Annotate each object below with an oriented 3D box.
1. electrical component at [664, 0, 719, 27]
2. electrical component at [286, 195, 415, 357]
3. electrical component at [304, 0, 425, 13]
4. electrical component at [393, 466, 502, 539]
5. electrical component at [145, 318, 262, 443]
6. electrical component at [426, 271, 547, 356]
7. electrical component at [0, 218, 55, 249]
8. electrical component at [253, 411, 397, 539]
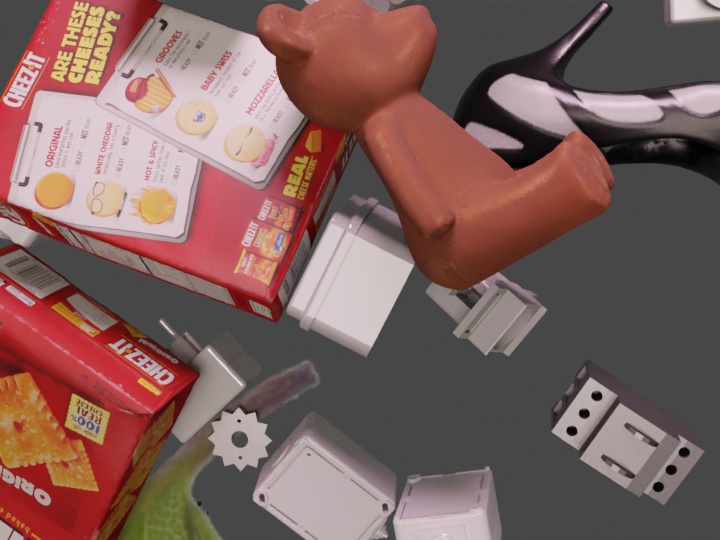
[{"bbox_3d":[0.221,-0.175,0.650,0.066,0.076,0.047,-3,99,10],"label":"electrical component"},{"bbox_3d":[0.000,0.000,0.699,0.057,0.113,0.078,27,103,1],"label":"electrical component"},{"bbox_3d":[0.028,-0.214,0.650,0.150,0.062,0.089,-26,95,42],"label":"electrical component"},{"bbox_3d":[0.061,0.180,0.727,0.062,0.096,0.061,-9,98,11],"label":"electrical component"},{"bbox_3d":[-0.123,0.069,0.764,0.066,0.047,0.076,-43,91,13],"label":"electrical component"},{"bbox_3d":[0.082,0.020,0.711,0.064,0.081,0.042,45,104,23],"label":"electrical component"},{"bbox_3d":[-0.250,-0.060,0.762,0.089,0.050,0.055,39,102,1],"label":"electrical component"},{"bbox_3d":[-0.018,0.155,0.758,0.096,0.061,0.061,39,103,-6],"label":"electrical component"}]
